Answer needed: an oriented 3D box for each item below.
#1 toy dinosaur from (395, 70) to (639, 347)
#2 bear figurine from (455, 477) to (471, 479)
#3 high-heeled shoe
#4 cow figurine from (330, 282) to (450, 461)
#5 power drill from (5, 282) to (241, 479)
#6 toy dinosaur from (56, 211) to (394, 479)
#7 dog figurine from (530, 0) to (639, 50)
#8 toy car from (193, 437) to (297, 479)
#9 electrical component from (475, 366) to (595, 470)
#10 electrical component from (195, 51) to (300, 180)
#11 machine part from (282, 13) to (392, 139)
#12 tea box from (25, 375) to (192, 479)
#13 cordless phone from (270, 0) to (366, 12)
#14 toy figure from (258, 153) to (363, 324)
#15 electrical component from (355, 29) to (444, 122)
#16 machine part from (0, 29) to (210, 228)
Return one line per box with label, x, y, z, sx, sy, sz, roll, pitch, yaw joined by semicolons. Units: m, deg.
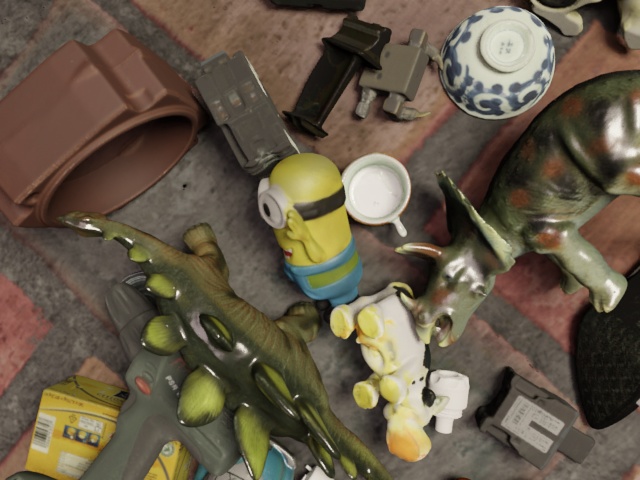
toy dinosaur;0.232;-0.060;0.469;0.192;0.131;0.404;38;120;0
bear figurine;0.182;0.350;0.530;0.120;0.132;0.195;5;96;4
high-heeled shoe;0.356;0.080;0.552;0.145;0.086;0.248;-1;115;-27
cow figurine;0.082;0.132;0.551;0.068;0.098;0.167;-17;93;46
power drill;-0.200;0.181;0.543;0.232;0.086;0.207;39;64;13
toy dinosaur;-0.054;0.130;0.523;0.471;0.199;0.105;41;104;-18
dog figurine;0.306;-0.314;0.540;0.172;0.121;0.190;25;79;3
toy car;-0.101;0.291;0.578;0.109;0.103;0.161;28;92;8
electrical component;0.232;0.196;0.562;0.119;0.048;0.075;35;95;8
electrical component;-0.074;-0.131;0.570;0.058;0.115;0.134;-29;82;3
machine part;0.017;-0.178;0.586;0.084;0.039;0.139;42;103;36
tea box;-0.231;0.227;0.612;0.170;0.068;0.098;16;92;6
cordless phone;0.008;-0.353;0.586;0.147;0.088;0.184;8;72;8
toy figure;-0.003;-0.003;0.554;0.089;0.082;0.180;-42;123;-27
electrical component;0.088;-0.176;0.586;0.078;0.045;0.102;14;89;36
machine part;-0.222;-0.099;0.546;0.201;0.201;0.087;-41;87;5
